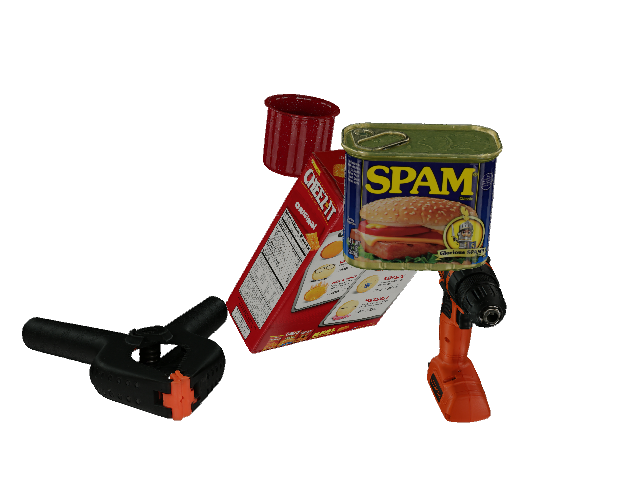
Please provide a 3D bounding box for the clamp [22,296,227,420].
[{"bbox_3d":[-0.117,0.081,0.787,0.164,0.036,0.210,-9,14,-26],"label":"clamp"}]

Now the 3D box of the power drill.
[{"bbox_3d":[0.157,0.099,1.151,0.057,0.188,0.184,-2,25,-6],"label":"power drill"}]

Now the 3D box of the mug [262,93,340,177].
[{"bbox_3d":[-0.022,-0.131,1.318,0.093,0.081,0.117,17,25,21],"label":"mug"}]

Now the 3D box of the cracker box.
[{"bbox_3d":[0.025,0.005,1.002,0.163,0.072,0.214,-9,-36,-38],"label":"cracker box"}]

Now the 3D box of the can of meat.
[{"bbox_3d":[0.063,-0.028,0.699,0.102,0.084,0.057,1,25,1],"label":"can of meat"}]
